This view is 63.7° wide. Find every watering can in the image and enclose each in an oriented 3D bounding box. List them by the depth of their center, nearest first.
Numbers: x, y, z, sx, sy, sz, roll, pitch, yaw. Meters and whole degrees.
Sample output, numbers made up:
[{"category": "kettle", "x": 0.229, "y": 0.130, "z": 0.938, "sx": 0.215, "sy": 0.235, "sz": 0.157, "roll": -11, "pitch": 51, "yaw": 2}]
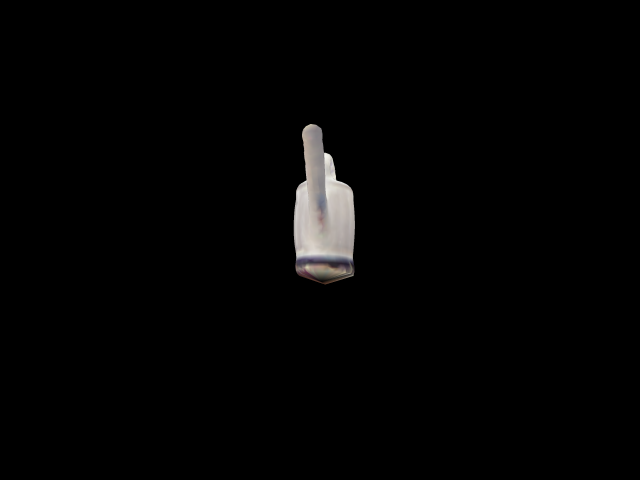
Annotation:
[{"category": "watering can", "x": 0.003, "y": -0.043, "z": 0.850, "sx": 0.104, "sy": 0.226, "sz": 0.345, "roll": -1, "pitch": -9, "yaw": 7}]
